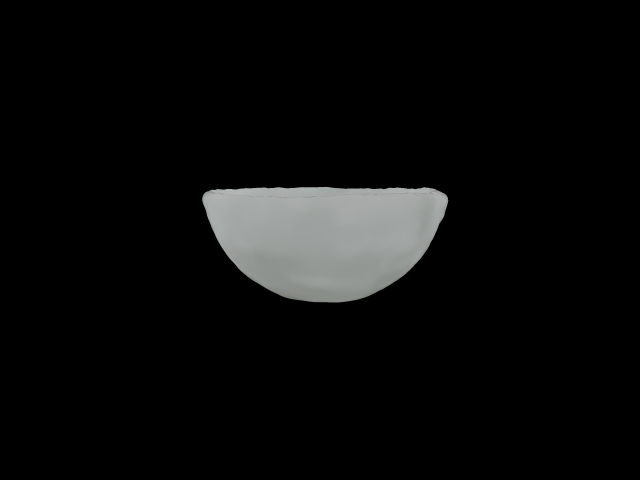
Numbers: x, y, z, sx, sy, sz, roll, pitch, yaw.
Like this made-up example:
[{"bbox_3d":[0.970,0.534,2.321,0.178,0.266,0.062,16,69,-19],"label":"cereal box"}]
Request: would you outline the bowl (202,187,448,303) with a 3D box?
[{"bbox_3d":[0.004,0.001,0.400,0.167,0.075,0.167,0,7,0],"label":"bowl"}]
